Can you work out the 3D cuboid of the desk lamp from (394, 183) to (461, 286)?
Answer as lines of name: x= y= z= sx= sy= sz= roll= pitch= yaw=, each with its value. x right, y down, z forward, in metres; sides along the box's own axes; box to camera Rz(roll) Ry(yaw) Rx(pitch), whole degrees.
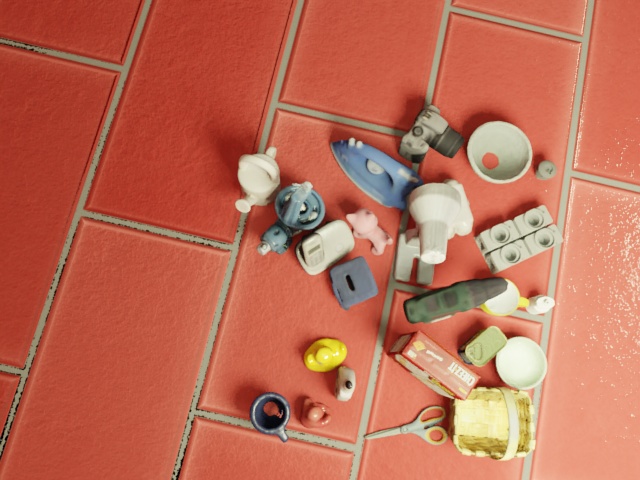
desk lamp: x=0.255 y=-0.010 z=1.350 sx=0.118 sy=0.213 sz=0.203 roll=8 pitch=78 yaw=-1

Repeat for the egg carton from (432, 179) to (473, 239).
egg carton: x=0.322 y=-0.078 z=1.442 sx=0.107 sy=0.069 sz=0.150 roll=-15 pitch=79 yaw=-6

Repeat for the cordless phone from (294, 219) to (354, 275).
cordless phone: x=0.012 y=0.005 z=1.348 sx=0.148 sy=0.185 sz=0.094 roll=-36 pitch=82 yaw=-9

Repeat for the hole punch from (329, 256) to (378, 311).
hole punch: x=0.079 y=0.105 z=1.379 sx=0.101 sy=0.091 sz=0.108 roll=-21 pitch=80 yaw=-7

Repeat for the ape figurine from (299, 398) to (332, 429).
ape figurine: x=-0.012 y=0.398 z=1.311 sx=0.076 sy=0.092 sz=0.078 roll=-28 pitch=81 yaw=-8

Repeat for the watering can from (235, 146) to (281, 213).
watering can: x=-0.147 y=-0.147 z=1.367 sx=0.101 sy=0.194 sz=0.173 roll=2 pitch=78 yaw=-2

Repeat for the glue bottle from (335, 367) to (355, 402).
glue bottle: x=0.059 y=0.326 z=1.289 sx=0.037 sy=0.173 sz=0.078 roll=10 pitch=78 yaw=-1

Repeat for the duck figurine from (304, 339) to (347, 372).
duck figurine: x=0.014 y=0.270 z=1.343 sx=0.104 sy=0.086 sz=0.077 roll=-18 pitch=79 yaw=-7

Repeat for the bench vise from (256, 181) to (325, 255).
bench vise: x=-0.061 y=-0.049 z=1.338 sx=0.121 sy=0.219 sz=0.207 roll=23 pitch=78 yaw=2

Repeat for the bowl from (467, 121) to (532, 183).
bowl: x=0.452 y=-0.217 z=1.476 sx=0.167 sy=0.074 sz=0.167 roll=1 pitch=78 yaw=-3

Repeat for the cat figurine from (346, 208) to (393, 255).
cat figurine: x=0.124 y=-0.029 z=1.396 sx=0.127 sy=0.117 sz=0.067 roll=39 pitch=79 yaw=5

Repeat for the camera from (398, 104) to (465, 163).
camera: x=0.292 y=-0.260 z=1.463 sx=0.137 sy=0.101 sz=0.143 roll=34 pitch=78 yaw=4

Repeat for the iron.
iron: x=0.134 y=-0.190 z=1.419 sx=0.258 sy=0.141 sz=0.119 roll=35 pitch=78 yaw=4

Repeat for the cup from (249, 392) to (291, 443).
cup: x=-0.105 y=0.403 z=1.303 sx=0.092 sy=0.095 sz=0.117 roll=-31 pitch=81 yaw=-9

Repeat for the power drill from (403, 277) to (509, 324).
power drill: x=0.296 y=0.140 z=1.323 sx=0.229 sy=0.208 sz=0.075 roll=-16 pitch=79 yaw=-6
